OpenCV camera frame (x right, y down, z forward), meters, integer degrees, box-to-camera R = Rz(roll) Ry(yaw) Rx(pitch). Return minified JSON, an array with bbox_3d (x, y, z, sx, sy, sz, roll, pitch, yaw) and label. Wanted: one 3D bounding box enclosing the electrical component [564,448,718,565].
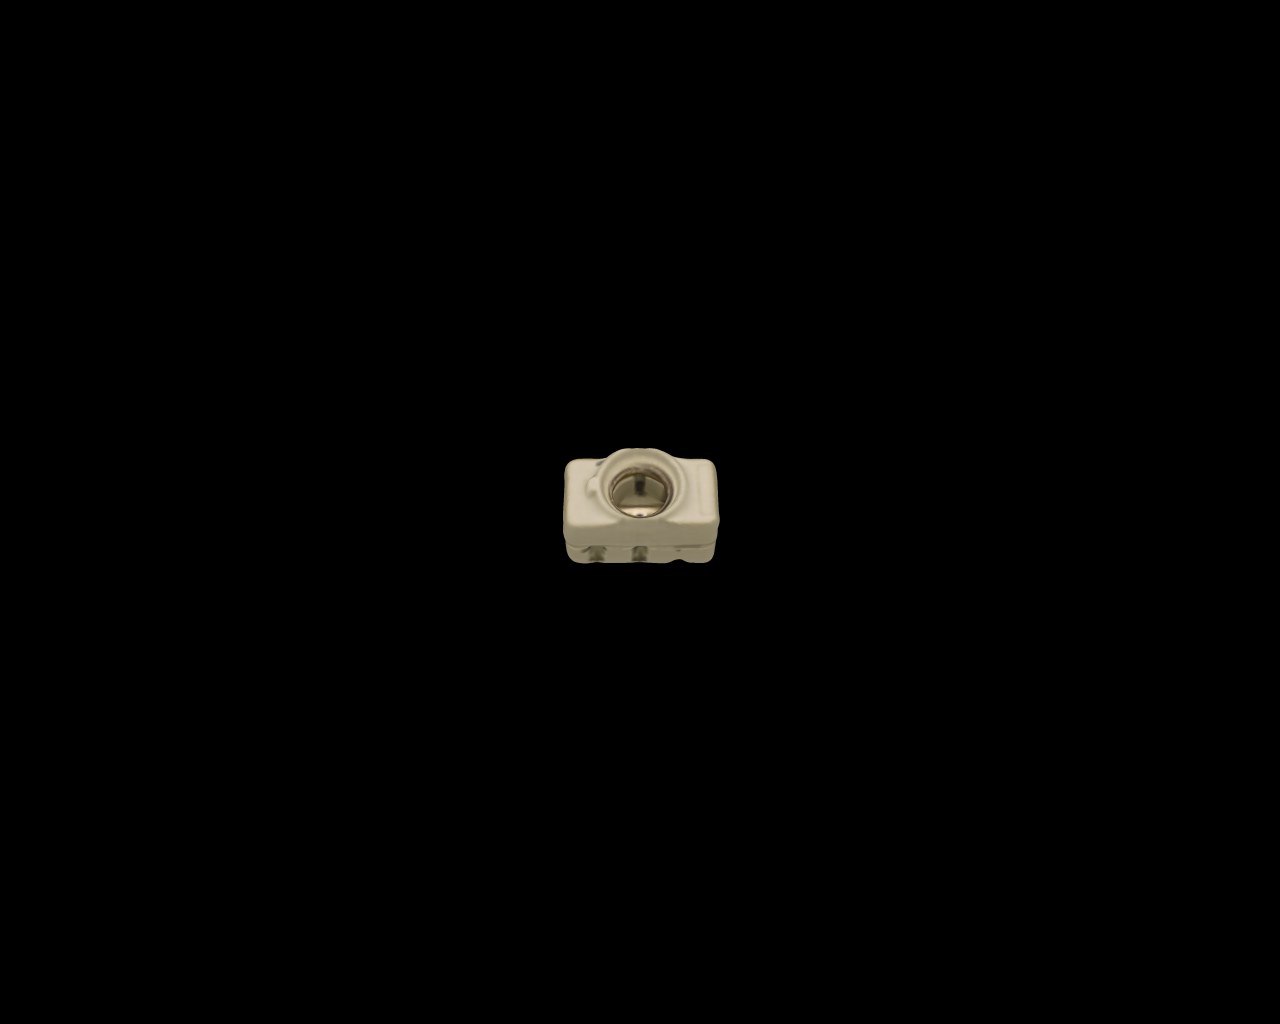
[{"bbox_3d":[0.001,-0.003,0.650,0.089,0.050,0.055,0,-32,0],"label":"electrical component"}]
